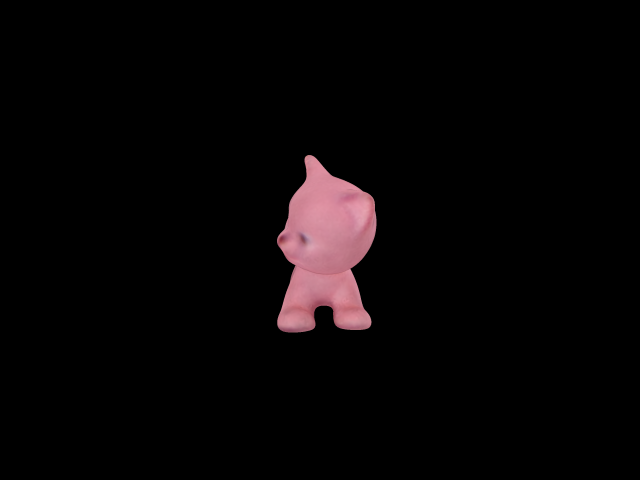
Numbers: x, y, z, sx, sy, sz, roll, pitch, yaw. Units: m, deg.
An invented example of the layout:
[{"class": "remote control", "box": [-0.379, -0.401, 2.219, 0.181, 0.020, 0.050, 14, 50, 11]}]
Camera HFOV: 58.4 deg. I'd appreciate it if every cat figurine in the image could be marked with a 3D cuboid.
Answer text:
[{"class": "cat figurine", "box": [0.004, 0.001, 0.400, 0.067, 0.118, 0.128, 0, 0, -4]}]
